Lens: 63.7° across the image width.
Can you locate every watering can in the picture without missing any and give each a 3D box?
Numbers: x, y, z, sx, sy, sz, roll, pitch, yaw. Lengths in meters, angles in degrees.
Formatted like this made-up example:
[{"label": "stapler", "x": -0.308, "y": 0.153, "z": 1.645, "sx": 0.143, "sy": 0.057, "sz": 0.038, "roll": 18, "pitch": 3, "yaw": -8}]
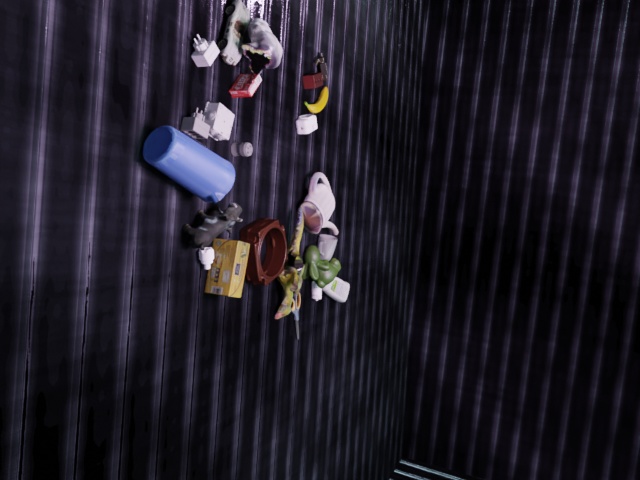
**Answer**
[{"label": "watering can", "x": 0.006, "y": -0.107, "z": 2.129, "sx": 0.229, "sy": 0.104, "sz": 0.340, "roll": -57, "pitch": 141, "yaw": -44}]

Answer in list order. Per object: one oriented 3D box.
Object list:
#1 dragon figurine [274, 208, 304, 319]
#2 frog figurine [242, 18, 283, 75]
[{"label": "dragon figurine", "x": -0.103, "y": 0.103, "z": 1.978, "sx": 0.239, "sy": 0.122, "sz": 0.417, "roll": 77, "pitch": 27, "yaw": -68}, {"label": "frog figurine", "x": -0.167, "y": -0.608, "z": 1.580, "sx": 0.135, "sy": 0.122, "sz": 0.163, "roll": 42, "pitch": 52, "yaw": -43}]
